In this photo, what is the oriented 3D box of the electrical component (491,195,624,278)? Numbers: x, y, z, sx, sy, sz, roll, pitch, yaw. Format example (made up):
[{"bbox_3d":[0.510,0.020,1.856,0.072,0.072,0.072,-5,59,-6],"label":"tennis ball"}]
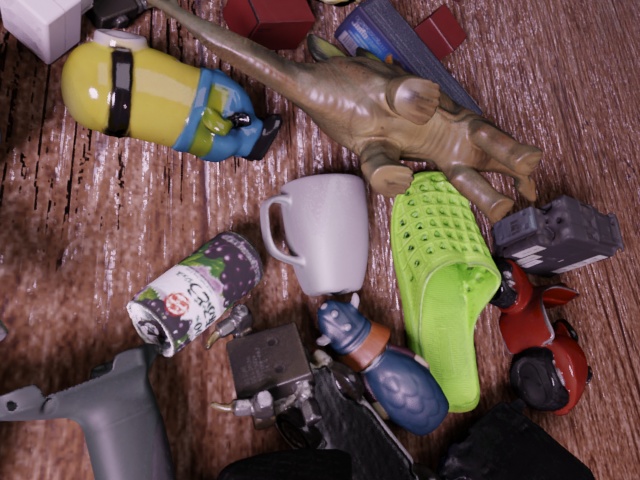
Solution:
[{"bbox_3d":[0.282,-0.002,0.662,0.134,0.115,0.058,13,62,-30],"label":"electrical component"}]

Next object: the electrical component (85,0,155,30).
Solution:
[{"bbox_3d":[-0.202,-0.225,0.498,0.094,0.021,0.063,-38,94,-32],"label":"electrical component"}]

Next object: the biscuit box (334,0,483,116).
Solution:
[{"bbox_3d":[0.111,-0.207,0.671,0.202,0.059,0.063,48,53,-7],"label":"biscuit box"}]

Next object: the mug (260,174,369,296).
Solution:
[{"bbox_3d":[-0.001,-0.002,0.501,0.109,0.081,0.107,-1,79,-38],"label":"mug"}]

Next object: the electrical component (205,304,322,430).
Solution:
[{"bbox_3d":[-0.046,0.099,0.422,0.078,0.045,0.102,-14,51,-1],"label":"electrical component"}]

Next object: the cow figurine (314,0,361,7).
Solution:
[{"bbox_3d":[-0.026,-0.329,0.634,0.167,0.068,0.098,1,76,-32],"label":"cow figurine"}]

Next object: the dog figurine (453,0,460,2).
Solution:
[{"bbox_3d":[0.145,-0.406,0.759,0.108,0.192,0.219,68,19,12],"label":"dog figurine"}]

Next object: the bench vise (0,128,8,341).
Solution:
[{"bbox_3d":[-0.277,-0.024,0.305,0.223,0.129,0.240,-34,83,-40],"label":"bench vise"}]

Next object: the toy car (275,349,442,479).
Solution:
[{"bbox_3d":[0.034,0.185,0.459,0.073,0.056,0.201,-40,93,-31],"label":"toy car"}]

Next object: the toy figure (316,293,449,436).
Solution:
[{"bbox_3d":[0.052,0.115,0.500,0.154,0.058,0.064,45,47,-3],"label":"toy figure"}]

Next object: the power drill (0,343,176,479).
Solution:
[{"bbox_3d":[-0.138,0.182,0.334,0.232,0.086,0.207,-20,78,-38],"label":"power drill"}]

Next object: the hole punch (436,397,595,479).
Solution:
[{"bbox_3d":[0.180,0.237,0.524,0.142,0.092,0.116,-25,55,-35],"label":"hole punch"}]

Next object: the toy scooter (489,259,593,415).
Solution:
[{"bbox_3d":[0.268,0.105,0.635,0.135,0.075,0.184,-5,68,-35],"label":"toy scooter"}]

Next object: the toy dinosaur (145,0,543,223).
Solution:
[{"bbox_3d":[0.056,-0.128,0.535,0.471,0.105,0.199,19,24,-30],"label":"toy dinosaur"}]

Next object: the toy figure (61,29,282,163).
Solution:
[{"bbox_3d":[-0.126,-0.115,0.467,0.180,0.082,0.089,22,58,-27],"label":"toy figure"}]

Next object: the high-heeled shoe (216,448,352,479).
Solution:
[{"bbox_3d":[-0.055,0.222,0.304,0.248,0.086,0.145,-4,104,-53],"label":"high-heeled shoe"}]
